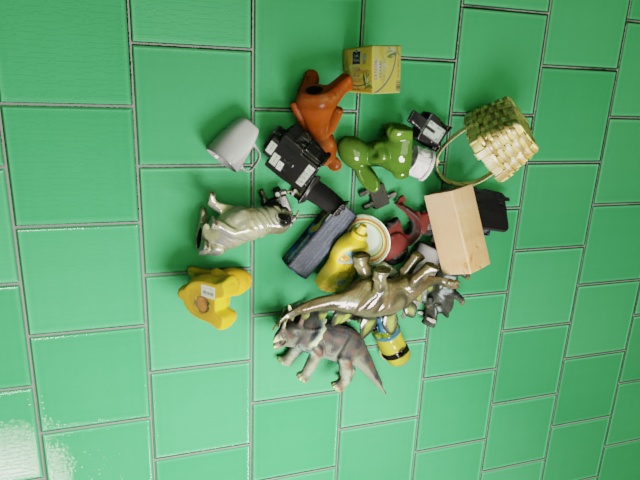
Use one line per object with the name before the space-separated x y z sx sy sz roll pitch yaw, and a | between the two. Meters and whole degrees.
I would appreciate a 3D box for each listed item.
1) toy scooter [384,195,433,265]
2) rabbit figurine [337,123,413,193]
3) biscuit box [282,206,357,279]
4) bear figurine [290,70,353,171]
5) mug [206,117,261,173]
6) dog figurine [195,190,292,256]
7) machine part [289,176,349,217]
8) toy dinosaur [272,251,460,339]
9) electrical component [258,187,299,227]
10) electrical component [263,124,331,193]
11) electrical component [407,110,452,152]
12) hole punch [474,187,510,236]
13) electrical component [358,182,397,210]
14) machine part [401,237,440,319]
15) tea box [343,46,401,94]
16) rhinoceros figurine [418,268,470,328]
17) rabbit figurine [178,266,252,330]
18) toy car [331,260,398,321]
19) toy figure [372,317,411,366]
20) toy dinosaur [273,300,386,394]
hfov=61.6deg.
toy scooter | 0.204 -0.032 1.350 0.184 0.075 0.135 -39 114 -7
rabbit figurine | 0.125 -0.201 1.270 0.170 0.121 0.158 0 114 0
biscuit box | -0.003 -0.004 1.298 0.062 0.059 0.202 40 91 -25
bear figurine | 0.007 -0.261 1.206 0.195 0.120 0.132 79 30 -46
mug | -0.174 -0.206 1.170 0.109 0.081 0.107 36 84 -19
dog figurine | -0.172 -0.019 1.210 0.190 0.172 0.121 8 60 -27
machine part | -0.002 -0.102 1.249 0.139 0.039 0.084 31 90 17
toy dinosaur | 0.121 0.133 1.260 0.471 0.105 0.198 -2 116 -19
electrical component | -0.093 -0.077 1.254 0.078 0.045 0.102 -19 111 -13
electrical component | -0.059 -0.186 1.183 0.134 0.115 0.058 41 47 -5
electrical component | 0.255 -0.272 1.307 0.119 0.048 0.074 24 98 -23
hole punch | 0.424 -0.070 1.414 0.142 0.092 0.115 7 73 -17
electrical component | 0.144 -0.112 1.334 0.094 0.021 0.063 -22 111 -10
machine part | 0.257 0.092 1.404 0.079 0.079 0.243 21 99 -23
tea box | 0.109 -0.367 1.163 0.068 0.170 0.098 -7 107 -16
rhinoceros figurine | 0.329 0.145 1.446 0.112 0.073 0.190 11 102 -22
rabbit figurine | -0.229 0.114 1.222 0.163 0.173 0.121 5 110 27
toy car | 0.112 0.133 1.365 0.073 0.056 0.201 35 112 -29
toy figure | 0.181 0.254 1.422 0.082 0.089 0.180 -22 114 -3
toy dinosaur | 0.035 0.272 1.371 0.404 0.131 0.192 19 100 -29
